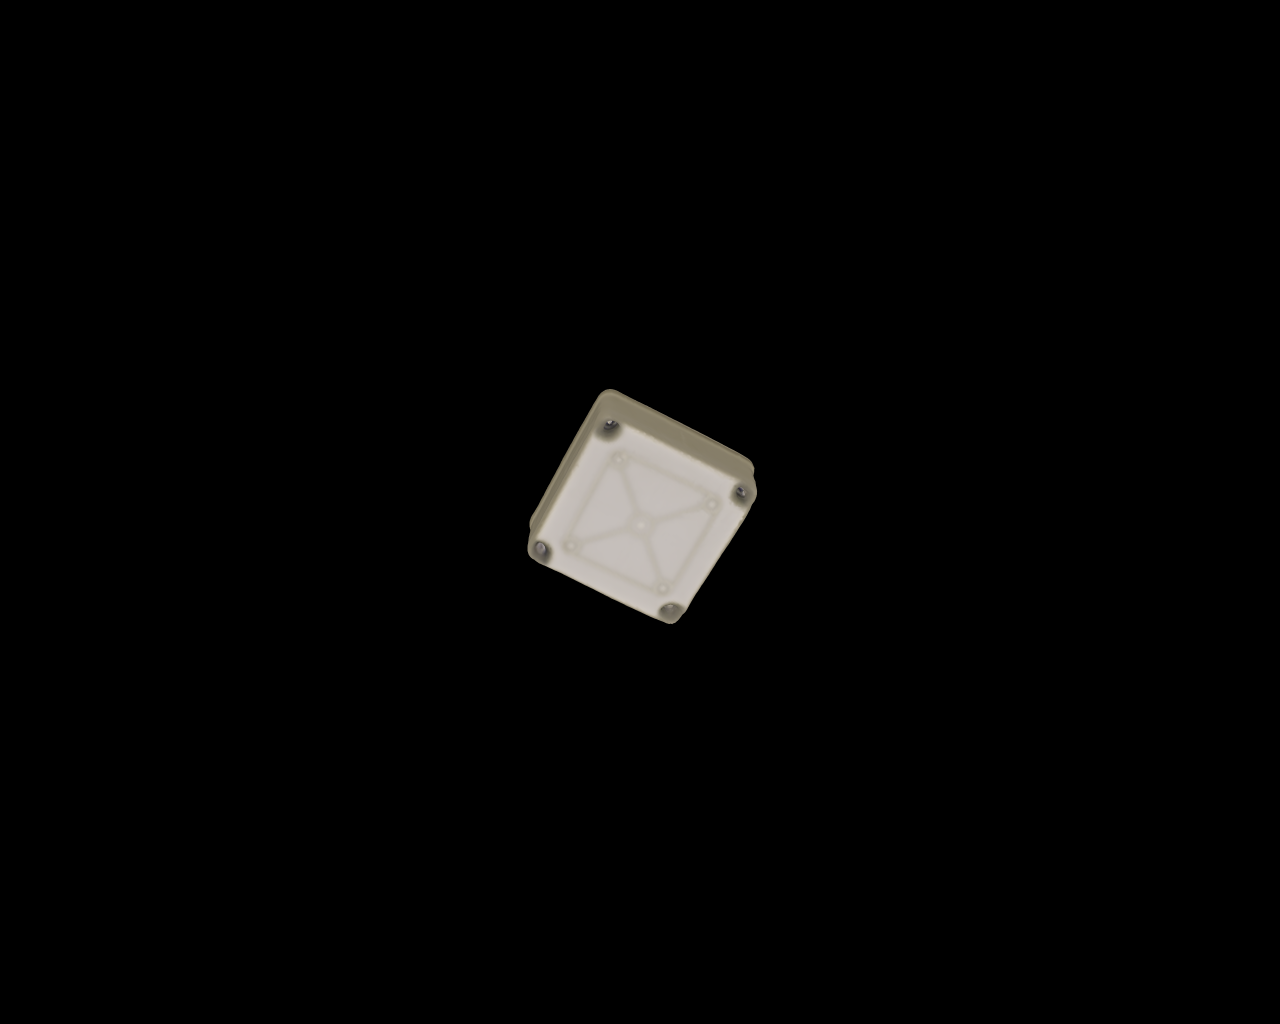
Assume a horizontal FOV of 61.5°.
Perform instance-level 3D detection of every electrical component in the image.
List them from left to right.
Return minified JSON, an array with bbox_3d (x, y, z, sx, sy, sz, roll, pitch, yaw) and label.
[{"bbox_3d":[0.001,-0.003,0.650,0.109,0.108,0.056,26,21,-11],"label":"electrical component"}]
